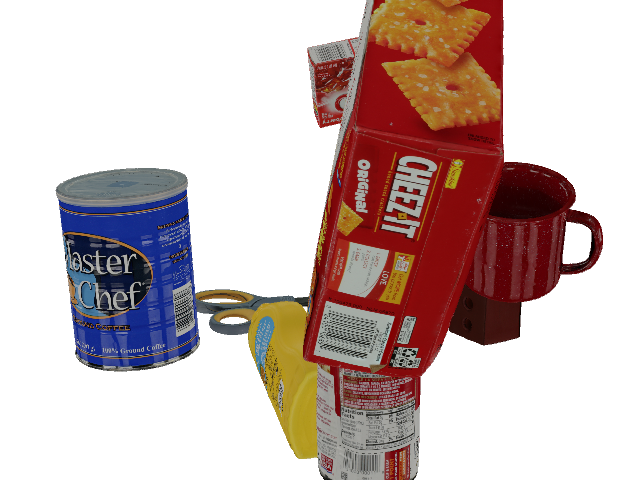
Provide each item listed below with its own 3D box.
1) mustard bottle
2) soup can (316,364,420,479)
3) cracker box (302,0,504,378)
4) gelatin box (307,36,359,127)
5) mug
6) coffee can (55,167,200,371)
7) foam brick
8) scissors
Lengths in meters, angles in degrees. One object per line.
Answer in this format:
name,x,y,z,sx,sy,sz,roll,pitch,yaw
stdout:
mustard bottle,-0.028,0.112,1.003,0.058,0.096,0.192,-5,27,-17
soup can,0.032,0.103,0.692,0.068,0.102,0.068,0,14,0
cracker box,0.047,-0.061,0.555,0.072,0.213,0.164,11,-43,0
gelatin box,0.036,-0.145,0.957,0.089,0.030,0.073,-13,-42,-6
mug,0.163,-0.003,0.843,0.117,0.081,0.093,8,34,17
coffee can,-0.153,0.021,0.859,0.103,0.140,0.103,-3,16,1
foam brick,0.163,0.057,1.053,0.051,0.078,0.053,-11,19,-35
scissors,-0.044,0.080,1.202,0.201,0.016,0.096,3,25,-8
